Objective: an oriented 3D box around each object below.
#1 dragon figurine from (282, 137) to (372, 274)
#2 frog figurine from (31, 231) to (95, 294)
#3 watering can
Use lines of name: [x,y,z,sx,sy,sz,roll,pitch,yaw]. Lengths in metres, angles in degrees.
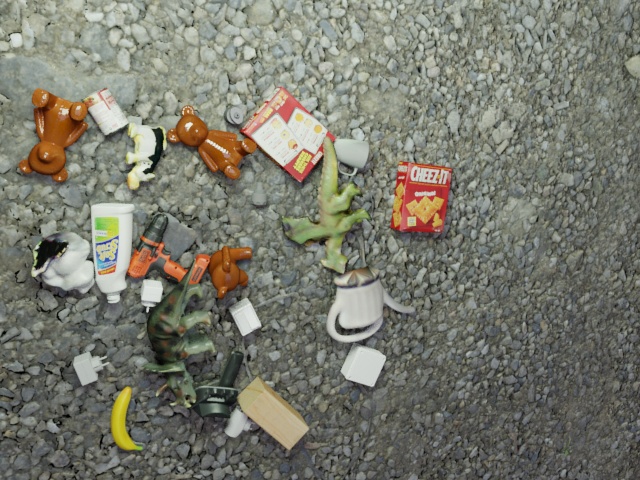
dragon figurine: [0.005,-0.074,1.480,0.243,0.124,0.403,-31,118,-5]
frog figurine: [-0.623,0.057,1.282,0.138,0.124,0.157,-57,150,-11]
watering can: [0.159,0.187,1.608,0.350,0.104,0.222,-15,106,-32]
